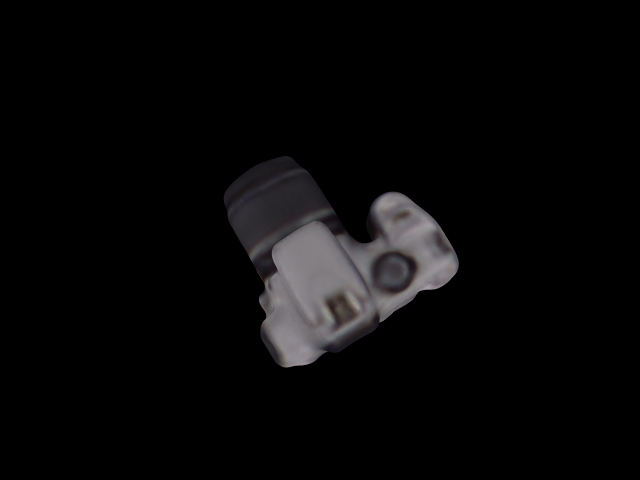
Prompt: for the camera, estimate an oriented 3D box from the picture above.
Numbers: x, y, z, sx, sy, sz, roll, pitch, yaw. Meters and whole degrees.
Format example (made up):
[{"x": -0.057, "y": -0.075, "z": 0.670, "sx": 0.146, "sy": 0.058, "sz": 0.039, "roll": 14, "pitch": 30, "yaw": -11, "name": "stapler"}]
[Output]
[{"x": 0.004, "y": 0.001, "z": 0.400, "sx": 0.143, "sy": 0.101, "sz": 0.137, "roll": -31, "pitch": 82, "yaw": -4, "name": "camera"}]
